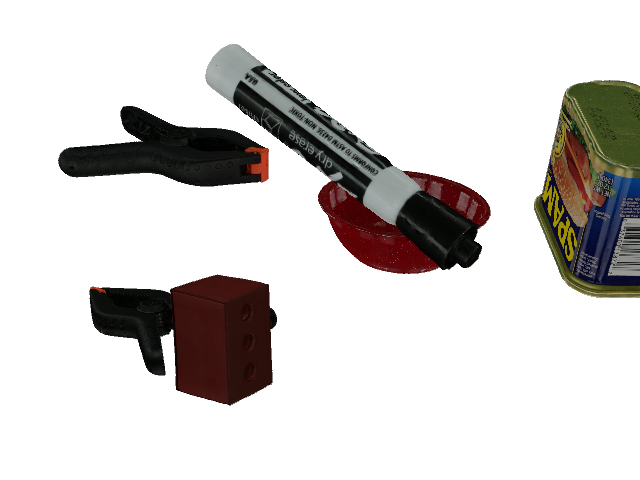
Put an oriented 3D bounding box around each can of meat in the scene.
[{"bbox_3d":[0.164,-0.032,0.605,0.057,0.084,0.102,0,37,-5],"label":"can of meat"}]

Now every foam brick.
[{"bbox_3d":[-0.070,0.069,0.764,0.051,0.078,0.052,8,17,35],"label":"foam brick"}]

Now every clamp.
[{"bbox_3d":[-0.130,-0.072,0.897,0.172,0.039,0.120,13,37,25],"label":"clamp"},{"bbox_3d":[-0.173,0.084,1.091,0.210,0.036,0.164,10,20,33],"label":"clamp"}]

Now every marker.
[{"bbox_3d":[0.007,-0.030,0.372,0.121,0.020,0.020,39,17,22],"label":"marker"}]

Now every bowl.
[{"bbox_3d":[0.077,-0.013,1.008,0.162,0.055,0.162,3,25,-1],"label":"bowl"}]
